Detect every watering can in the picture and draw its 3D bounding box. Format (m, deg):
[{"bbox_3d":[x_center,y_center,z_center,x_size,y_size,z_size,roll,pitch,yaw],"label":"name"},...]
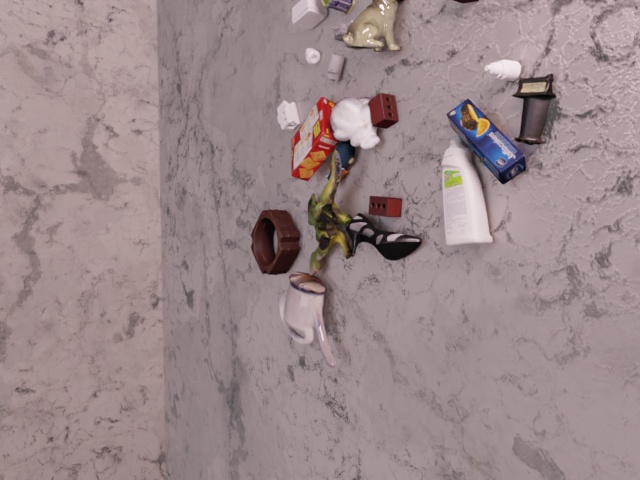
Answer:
[{"bbox_3d":[-0.031,0.233,1.615,0.351,0.104,0.222,28,112,52],"label":"watering can"}]

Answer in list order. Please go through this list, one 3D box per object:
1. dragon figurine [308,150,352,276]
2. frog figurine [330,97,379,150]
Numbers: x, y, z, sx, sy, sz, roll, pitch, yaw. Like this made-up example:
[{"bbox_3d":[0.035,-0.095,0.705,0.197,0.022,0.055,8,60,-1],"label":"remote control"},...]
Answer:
[{"bbox_3d":[0.005,-0.079,1.571,0.245,0.122,0.406,-152,62,-62],"label":"dragon figurine"},{"bbox_3d":[0.096,-0.318,1.443,0.136,0.121,0.163,-29,53,30],"label":"frog figurine"}]
